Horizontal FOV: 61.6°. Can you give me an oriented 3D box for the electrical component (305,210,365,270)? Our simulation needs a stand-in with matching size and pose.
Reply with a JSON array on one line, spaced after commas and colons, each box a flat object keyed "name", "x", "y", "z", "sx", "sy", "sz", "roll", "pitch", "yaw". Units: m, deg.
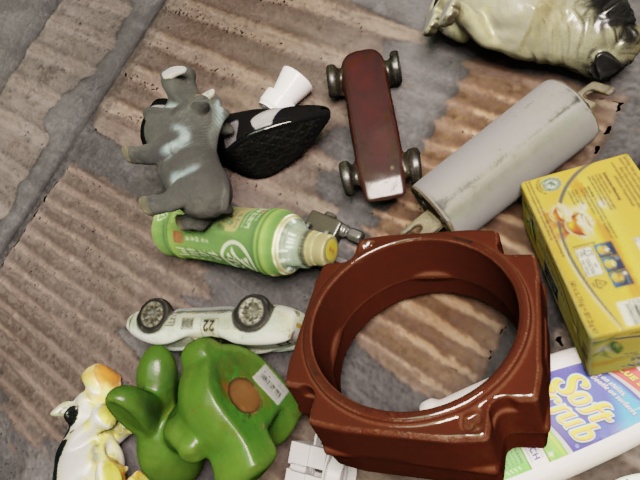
[{"name": "electrical component", "x": -0.001, "y": -0.002, "z": 0.596, "sx": 0.094, "sy": 0.021, "sz": 0.063, "roll": 22, "pitch": 81, "yaw": 25}]

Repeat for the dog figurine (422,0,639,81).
[{"name": "dog figurine", "x": 0.221, "y": -0.233, "z": 0.573, "sx": 0.190, "sy": 0.172, "sz": 0.121, "roll": 24, "pitch": 120, "yaw": -9}]

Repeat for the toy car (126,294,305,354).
[{"name": "toy car", "x": -0.110, "y": 0.093, "z": 0.574, "sx": 0.202, "sy": 0.073, "sz": 0.056, "roll": -5, "pitch": 70, "yaw": 18}]

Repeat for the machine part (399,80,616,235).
[{"name": "machine part", "x": 0.178, "y": -0.076, "z": 0.529, "sx": 0.243, "sy": 0.079, "sz": 0.079, "roll": -40, "pitch": 64, "yaw": 4}]

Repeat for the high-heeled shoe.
[{"name": "high-heeled shoe", "x": -0.109, "y": -0.147, "z": 0.652, "sx": 0.249, "sy": 0.086, "sz": 0.145, "roll": -19, "pitch": 64, "yaw": 15}]

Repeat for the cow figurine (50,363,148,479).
[{"name": "cow figurine", "x": -0.246, "y": 0.219, "z": 0.574, "sx": 0.098, "sy": 0.068, "sz": 0.167, "roll": -37, "pitch": 45, "yaw": 7}]

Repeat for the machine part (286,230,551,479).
[{"name": "machine part", "x": 0.085, "y": 0.087, "z": 0.455, "sx": 0.202, "sy": 0.087, "sz": 0.201, "roll": -5, "pitch": 45, "yaw": 26}]

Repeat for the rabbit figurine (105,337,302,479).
[{"name": "rabbit figurine", "x": -0.129, "y": 0.182, "z": 0.517, "sx": 0.159, "sy": 0.121, "sz": 0.170, "roll": 43, "pitch": 116, "yaw": -6}]

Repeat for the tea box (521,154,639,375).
[{"name": "tea box", "x": 0.242, "y": 0.016, "z": 0.451, "sx": 0.098, "sy": 0.068, "sz": 0.170, "roll": -14, "pitch": 47, "yaw": 13}]

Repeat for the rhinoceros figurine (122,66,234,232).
[{"name": "rhinoceros figurine", "x": -0.142, "y": -0.101, "z": 0.561, "sx": 0.112, "sy": 0.073, "sz": 0.190, "roll": -29, "pitch": 61, "yaw": 19}]

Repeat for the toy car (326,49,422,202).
[{"name": "toy car", "x": 0.059, "y": -0.129, "z": 0.601, "sx": 0.089, "sy": 0.053, "sz": 0.202, "roll": -10, "pitch": 65, "yaw": 5}]
